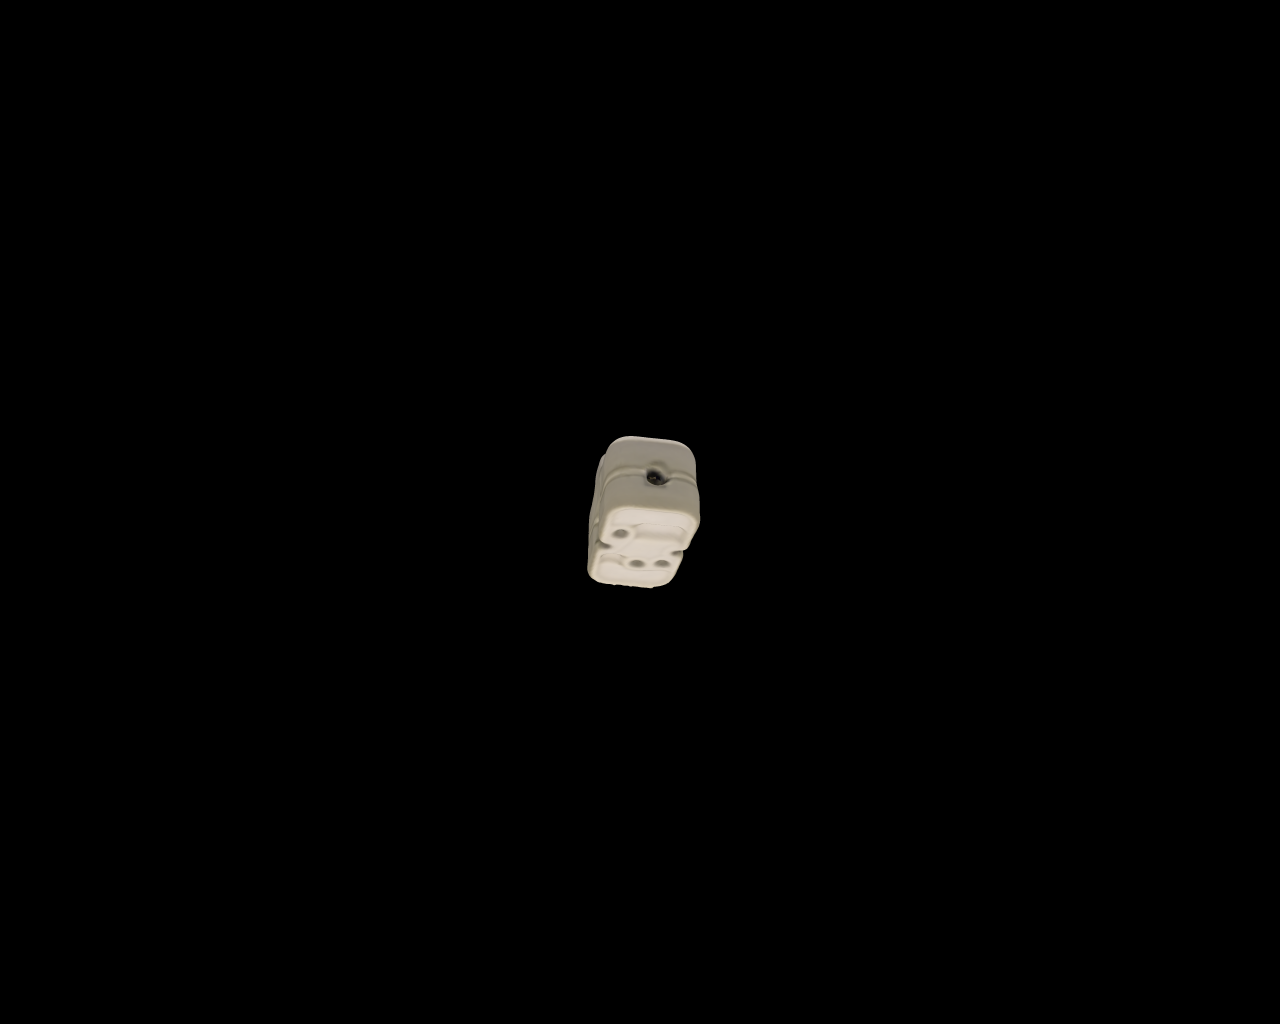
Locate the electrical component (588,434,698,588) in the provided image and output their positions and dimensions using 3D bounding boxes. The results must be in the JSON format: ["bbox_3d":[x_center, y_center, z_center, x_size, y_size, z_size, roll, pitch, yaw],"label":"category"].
[{"bbox_3d":[0.001,-0.003,0.650,0.054,0.059,0.095,6,-32,-9],"label":"electrical component"}]
